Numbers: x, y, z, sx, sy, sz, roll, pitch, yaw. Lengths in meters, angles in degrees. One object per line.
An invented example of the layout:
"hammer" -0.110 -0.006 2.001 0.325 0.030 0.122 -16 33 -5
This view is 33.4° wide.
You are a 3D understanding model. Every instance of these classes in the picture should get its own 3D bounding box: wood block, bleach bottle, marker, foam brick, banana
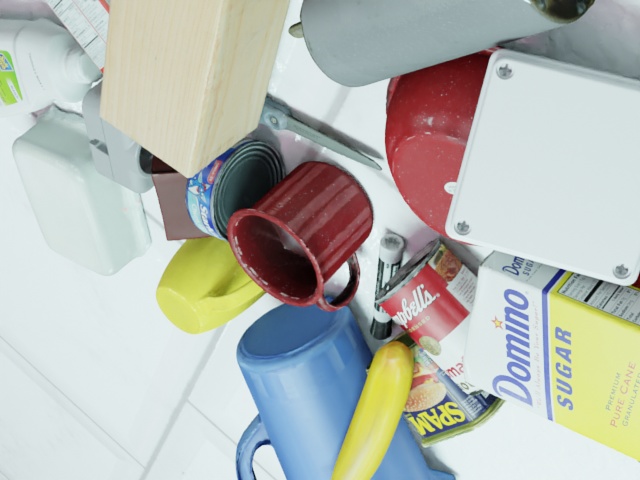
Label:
"wood block" -0.082 -0.156 0.728 0.091 0.090 0.206 35 139 14
"bleach bottle" -0.286 -0.155 0.991 0.251 0.068 0.102 8 132 39
"marker" 0.054 0.042 0.875 0.020 0.020 0.121 29 143 22
"foam brick" -0.110 -0.046 0.911 0.053 0.051 0.078 -4 133 1
"banana" 0.044 0.144 0.850 0.037 0.069 0.198 20 124 5

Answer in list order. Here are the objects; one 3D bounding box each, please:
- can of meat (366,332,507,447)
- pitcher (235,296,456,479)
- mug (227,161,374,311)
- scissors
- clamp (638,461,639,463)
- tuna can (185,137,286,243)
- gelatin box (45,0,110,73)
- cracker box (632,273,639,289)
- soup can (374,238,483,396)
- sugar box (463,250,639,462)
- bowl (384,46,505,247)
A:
"can of meat" 0.095 0.114 0.875 0.084 0.057 0.102 50 146 -2
"pitcher" 0.006 0.179 0.966 0.145 0.149 0.243 3 125 45
"mug" -0.006 0.001 0.838 0.093 0.081 0.117 -11 117 52
"scissors" -0.042 -0.112 0.816 0.202 0.016 0.096 17 138 35
"clamp" 0.189 0.098 0.753 0.039 0.120 0.171 -39 113 15
"tuna can" -0.067 -0.041 0.855 0.034 0.086 0.086 21 140 35
"gelatin box" -0.180 -0.186 0.871 0.089 0.030 0.073 53 147 -12
"cracker box" 0.269 0.076 0.634 0.213 0.072 0.164 44 147 0
"soup can" 0.100 0.058 0.800 0.102 0.068 0.069 46 147 -2
"sugar box" 0.171 0.073 0.614 0.176 0.048 0.093 21 128 24
"bowl" 0.099 -0.048 0.690 0.162 0.055 0.162 26 145 20
